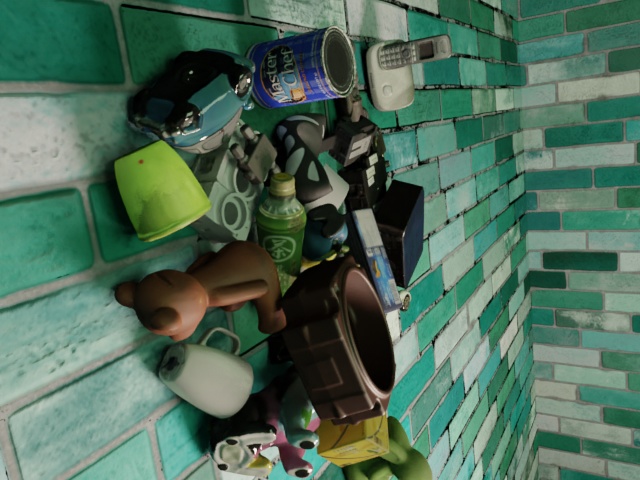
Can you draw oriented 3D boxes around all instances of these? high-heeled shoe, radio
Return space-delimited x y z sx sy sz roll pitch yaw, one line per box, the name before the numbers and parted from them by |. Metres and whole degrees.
high-heeled shoe | -0.004 -0.145 0.862 0.249 0.145 0.086 -58 137 -38
radio | 0.171 -0.005 1.153 0.131 0.073 0.229 -61 154 -30

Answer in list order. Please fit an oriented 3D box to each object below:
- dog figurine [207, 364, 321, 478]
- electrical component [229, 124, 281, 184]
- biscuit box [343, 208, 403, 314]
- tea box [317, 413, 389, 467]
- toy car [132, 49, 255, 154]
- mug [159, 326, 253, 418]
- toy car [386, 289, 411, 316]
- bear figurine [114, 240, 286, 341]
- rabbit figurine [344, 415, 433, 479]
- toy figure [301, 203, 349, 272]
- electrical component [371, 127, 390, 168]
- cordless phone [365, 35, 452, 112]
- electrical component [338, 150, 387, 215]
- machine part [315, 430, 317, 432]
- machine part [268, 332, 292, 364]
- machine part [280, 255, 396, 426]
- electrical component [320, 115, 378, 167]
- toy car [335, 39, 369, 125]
dog figurine | -0.057 0.233 0.806 0.219 0.192 0.108 -84 177 -57
electrical component | -0.085 -0.108 0.726 0.093 0.021 0.063 54 47 -45
biscuit box | 0.091 0.043 1.025 0.059 0.063 0.202 -11 81 -40
tea box | 0.051 0.262 0.868 0.068 0.098 0.170 42 31 -34
toy car | -0.149 -0.162 0.674 0.161 0.109 0.102 -55 152 -30
mug | -0.146 0.164 0.697 0.107 0.081 0.109 38 63 -41
toy car | 0.130 0.131 1.143 0.201 0.074 0.056 -5 95 -58
bear figurine | -0.141 0.080 0.669 0.196 0.120 0.131 -33 132 -44
rabbit figurine | 0.141 0.431 1.072 0.121 0.170 0.158 -38 122 -53
toy figure | 0.000 0.001 0.853 0.089 0.180 0.082 -5 69 -18
electrical component | 0.124 -0.196 1.163 0.078 0.045 0.102 -44 126 -47
cordless phone | 0.195 -0.358 1.147 0.089 0.184 0.146 -38 122 -57
electrical component | 0.092 -0.118 1.100 0.115 0.058 0.134 -37 121 -55
machine part | 0.003 0.304 0.938 0.243 0.079 0.079 3 88 -59
machine part | -0.045 0.137 0.891 0.084 0.039 0.138 16 86 -52
machine part | 0.035 0.135 0.755 0.200 0.087 0.201 67 18 -10
electrical component | 0.047 -0.181 1.002 0.119 0.048 0.074 -28 149 -40
toy car | 0.053 -0.299 1.045 0.089 0.053 0.201 -38 123 -48
